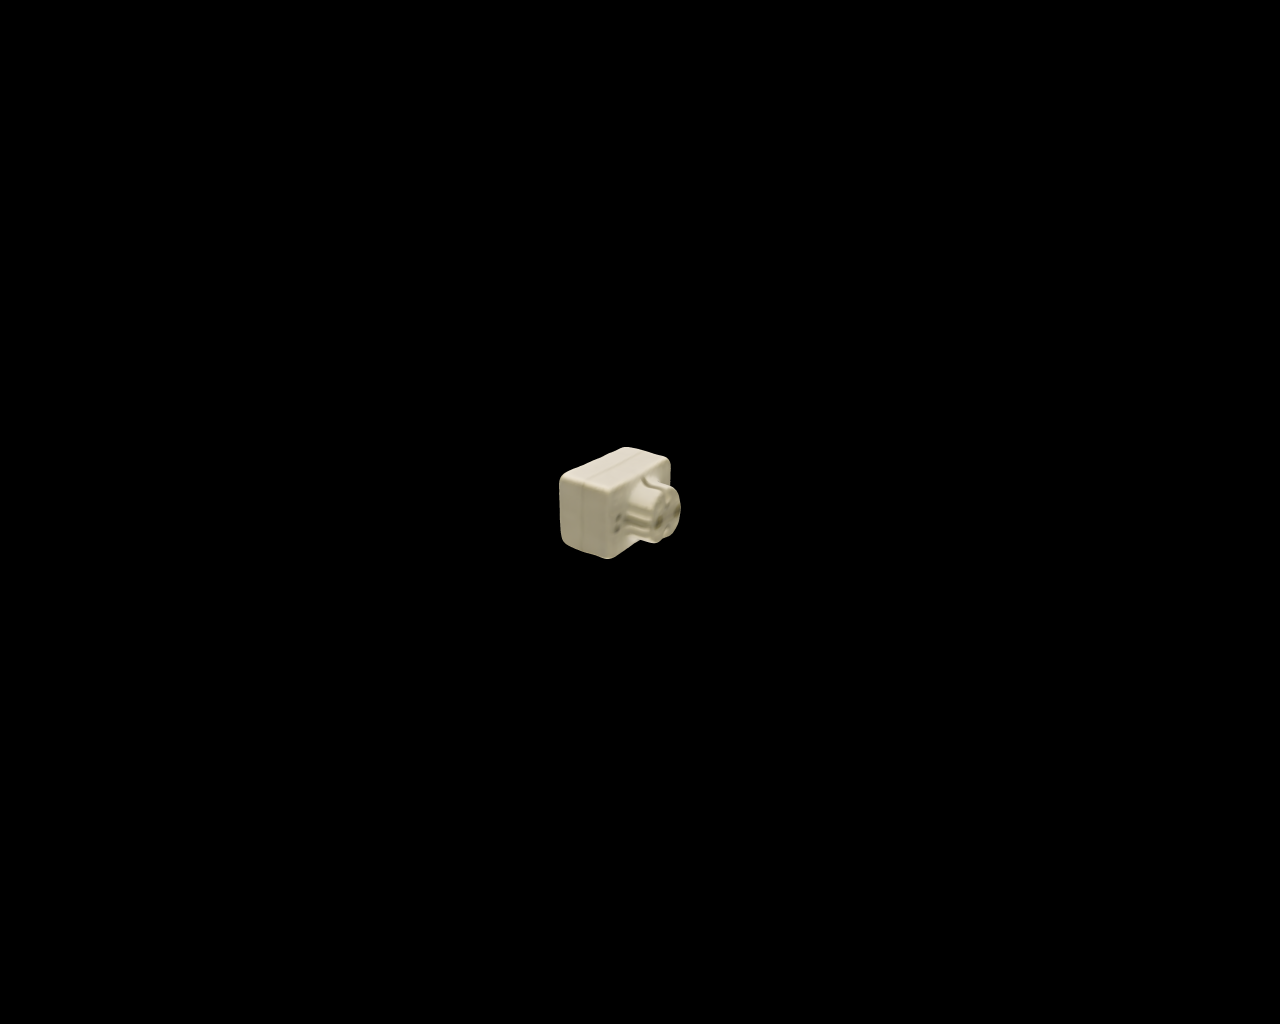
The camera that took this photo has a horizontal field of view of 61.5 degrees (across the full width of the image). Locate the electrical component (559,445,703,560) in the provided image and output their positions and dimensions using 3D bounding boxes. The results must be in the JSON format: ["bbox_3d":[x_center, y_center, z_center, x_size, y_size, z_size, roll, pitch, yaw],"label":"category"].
[{"bbox_3d":[0.001,-0.003,0.650,0.077,0.047,0.066,17,29,32],"label":"electrical component"}]
